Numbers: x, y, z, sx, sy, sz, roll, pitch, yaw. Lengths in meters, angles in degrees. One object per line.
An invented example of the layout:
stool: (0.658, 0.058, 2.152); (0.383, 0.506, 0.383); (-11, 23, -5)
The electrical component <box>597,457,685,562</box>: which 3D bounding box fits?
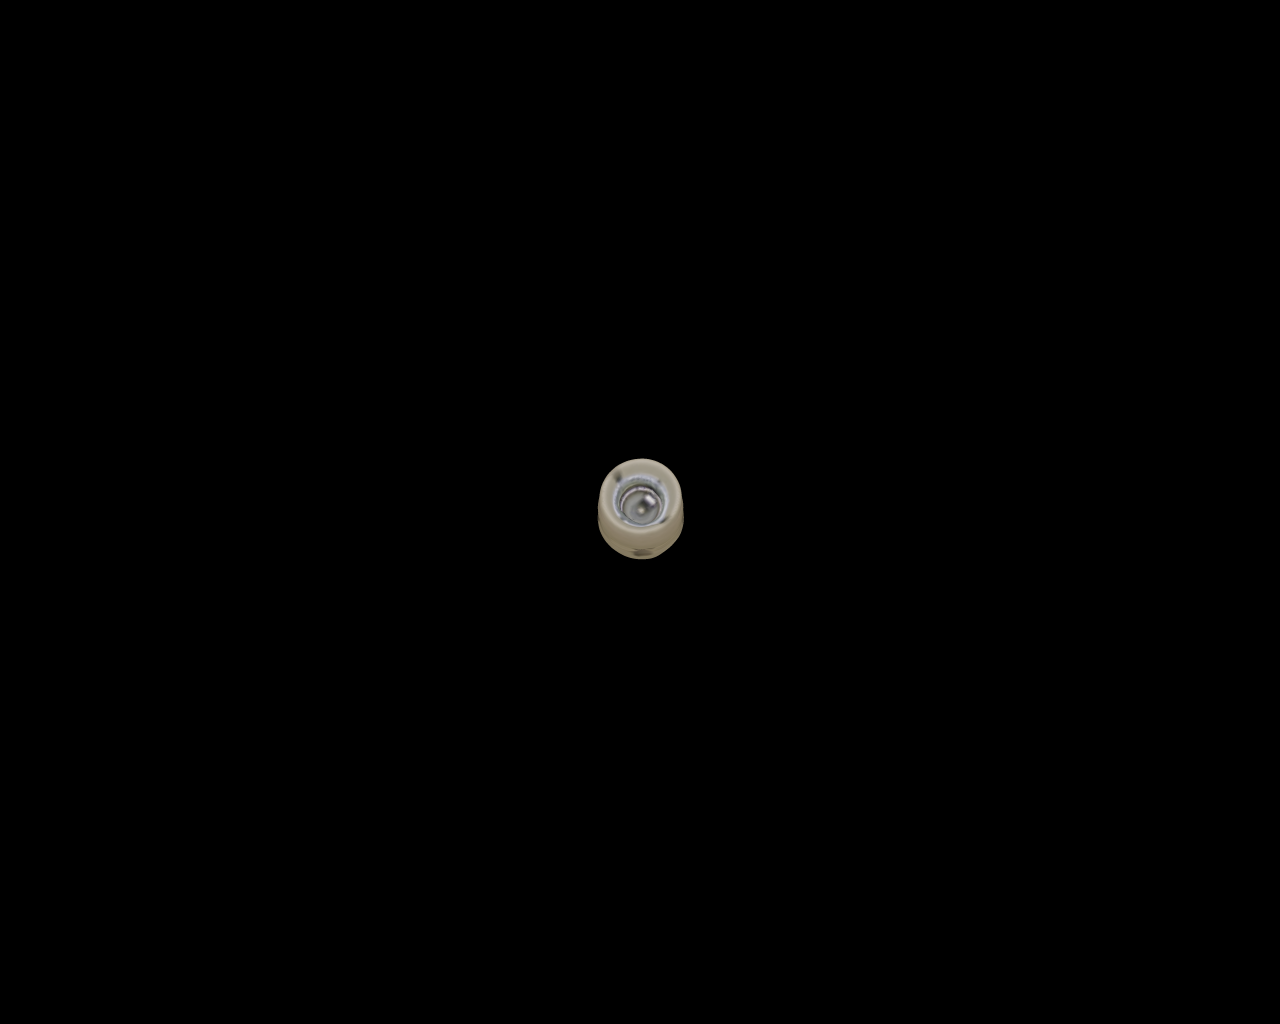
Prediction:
electrical component: (0.001, -0.003, 0.650); (0.055, 0.055, 0.047); (0, -18, 0)
